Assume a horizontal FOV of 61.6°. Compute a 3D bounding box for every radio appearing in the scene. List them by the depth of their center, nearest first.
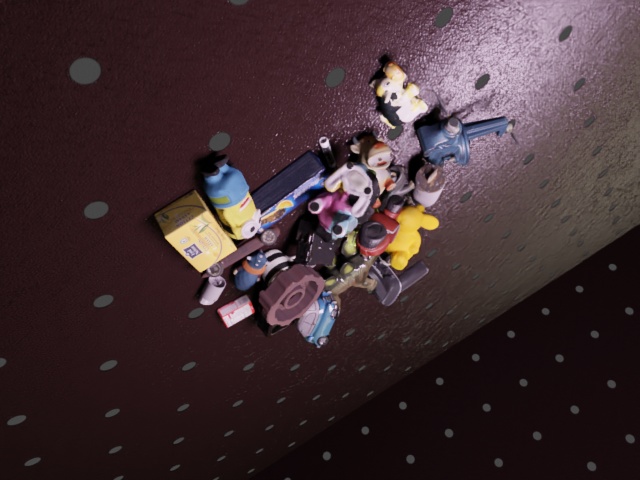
[{"bbox_3d":[-0.104,0.162,1.468,0.131,0.073,0.229,-29,149,-33],"label":"radio"}]

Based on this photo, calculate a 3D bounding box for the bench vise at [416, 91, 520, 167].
[{"bbox_3d":[0.347,-0.253,1.280,0.241,0.129,0.223,-14,157,-1],"label":"bench vise"}]

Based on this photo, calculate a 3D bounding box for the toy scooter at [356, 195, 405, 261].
[{"bbox_3d":[0.139,-0.013,1.273,0.184,0.075,0.135,-50,163,-34],"label":"toy scooter"}]

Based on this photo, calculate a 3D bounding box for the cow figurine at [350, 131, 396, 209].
[{"bbox_3d":[0.111,-0.158,1.219,0.085,0.127,0.194,-21,162,-21],"label":"cow figurine"}]

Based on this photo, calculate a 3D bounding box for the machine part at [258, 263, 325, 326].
[{"bbox_3d":[-0.072,0.135,1.329,0.179,0.056,0.179,-32,149,-22],"label":"machine part"}]

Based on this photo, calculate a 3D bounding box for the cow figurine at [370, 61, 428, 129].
[{"bbox_3d":[0.149,-0.293,1.096,0.098,0.068,0.167,-37,150,15],"label":"cow figurine"}]

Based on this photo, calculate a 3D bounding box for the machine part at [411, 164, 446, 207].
[{"bbox_3d":[0.278,-0.137,1.390,0.079,0.079,0.243,-35,171,0],"label":"machine part"}]

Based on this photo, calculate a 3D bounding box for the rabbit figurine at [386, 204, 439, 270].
[{"bbox_3d":[0.229,-0.026,1.387,0.162,0.122,0.173,-28,150,-19],"label":"rabbit figurine"}]

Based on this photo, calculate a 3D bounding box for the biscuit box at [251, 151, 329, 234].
[{"bbox_3d":[-0.075,-0.101,1.147,0.203,0.063,0.059,-36,153,2],"label":"biscuit box"}]

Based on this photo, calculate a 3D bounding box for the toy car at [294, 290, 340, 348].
[{"bbox_3d":[-0.018,0.214,1.479,0.103,0.109,0.161,9,122,-25],"label":"toy car"}]

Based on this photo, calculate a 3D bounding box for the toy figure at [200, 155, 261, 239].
[{"bbox_3d":[-0.173,-0.080,1.042,0.082,0.089,0.179,-38,129,-17],"label":"toy figure"}]

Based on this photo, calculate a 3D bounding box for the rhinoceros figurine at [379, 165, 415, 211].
[{"bbox_3d":[0.175,-0.133,1.356,0.112,0.073,0.190,-23,152,0],"label":"rhinoceros figurine"}]

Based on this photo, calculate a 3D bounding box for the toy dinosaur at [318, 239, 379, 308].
[{"bbox_3d":[0.086,0.087,1.550,0.471,0.105,0.198,-45,146,9],"label":"toy dinosaur"}]

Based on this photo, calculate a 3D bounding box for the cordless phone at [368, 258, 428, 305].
[{"bbox_3d":[0.230,0.100,1.668,0.184,0.147,0.088,-34,139,-3],"label":"cordless phone"}]

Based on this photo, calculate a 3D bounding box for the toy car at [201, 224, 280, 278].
[{"bbox_3d":[-0.182,0.021,1.204,0.202,0.053,0.089,-30,-167,-6],"label":"toy car"}]

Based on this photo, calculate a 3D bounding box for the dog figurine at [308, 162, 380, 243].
[{"bbox_3d":[0.057,-0.074,1.191,0.191,0.108,0.219,-50,172,5],"label":"dog figurine"}]

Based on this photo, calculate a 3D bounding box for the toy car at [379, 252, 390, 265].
[{"bbox_3d":[0.220,-0.005,1.576,0.056,0.074,0.201,-12,143,-30],"label":"toy car"}]

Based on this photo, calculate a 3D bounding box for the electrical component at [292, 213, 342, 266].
[{"bbox_3d":[-0.003,-0.004,1.319,0.115,0.058,0.134,3,102,-51],"label":"electrical component"}]

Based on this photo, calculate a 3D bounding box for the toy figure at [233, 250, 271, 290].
[{"bbox_3d":[-0.166,0.066,1.289,0.064,0.058,0.154,-6,149,-34],"label":"toy figure"}]

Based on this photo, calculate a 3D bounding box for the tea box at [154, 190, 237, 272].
[{"bbox_3d":[-0.249,-0.014,1.090,0.098,0.068,0.169,-34,152,-3],"label":"tea box"}]
